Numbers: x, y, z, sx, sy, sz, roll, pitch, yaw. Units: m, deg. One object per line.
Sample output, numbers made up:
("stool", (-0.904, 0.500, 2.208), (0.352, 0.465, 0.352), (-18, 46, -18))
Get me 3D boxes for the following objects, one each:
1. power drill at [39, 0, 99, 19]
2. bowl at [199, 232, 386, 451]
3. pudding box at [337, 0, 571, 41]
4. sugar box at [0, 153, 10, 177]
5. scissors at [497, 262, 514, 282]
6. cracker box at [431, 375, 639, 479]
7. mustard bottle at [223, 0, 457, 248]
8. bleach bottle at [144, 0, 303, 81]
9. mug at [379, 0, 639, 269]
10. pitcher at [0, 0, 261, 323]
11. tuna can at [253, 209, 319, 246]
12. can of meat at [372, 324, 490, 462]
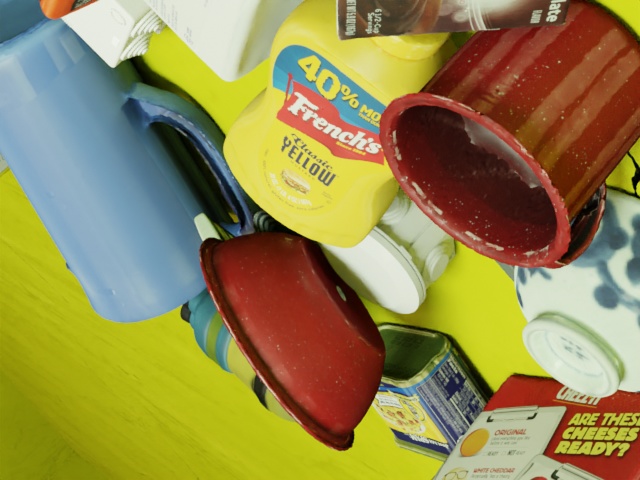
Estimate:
("power drill", (-0.123, -0.188, 0.420), (0.187, 0.057, 0.184), (65, 170, -10))
("bowl", (-0.006, 0.051, 0.676), (0.162, 0.055, 0.162), (52, -171, -13))
("pudding box", (0.049, -0.121, 0.373), (0.090, 0.039, 0.113), (-3, 153, 0))
("sugar box", (-0.266, -0.091, 0.843), (0.048, 0.176, 0.093), (35, 157, 14))
("scissors", (0.054, -0.033, 0.613), (0.096, 0.016, 0.201), (6, 136, 53))
("cracker box", (0.124, 0.187, 0.634), (0.072, 0.213, 0.164), (49, 158, -19))
("mustard bottle", (0.017, -0.070, 0.525), (0.096, 0.058, 0.192), (39, 148, 1))
("bleach bottle", (-0.107, -0.197, 0.535), (0.251, 0.068, 0.103), (44, 151, 7))
("mug", (0.091, -0.040, 0.451), (0.093, 0.081, 0.117), (11, 142, 53))
("pitcher", (-0.158, -0.067, 0.795), (0.145, 0.149, 0.242), (40, 161, 52))
("tuna can", (-0.005, 0.001, 0.757), (0.086, 0.033, 0.086), (36, 157, 17))
("can of meat", (0.076, 0.113, 0.794), (0.084, 0.057, 0.102), (54, 156, -21))
